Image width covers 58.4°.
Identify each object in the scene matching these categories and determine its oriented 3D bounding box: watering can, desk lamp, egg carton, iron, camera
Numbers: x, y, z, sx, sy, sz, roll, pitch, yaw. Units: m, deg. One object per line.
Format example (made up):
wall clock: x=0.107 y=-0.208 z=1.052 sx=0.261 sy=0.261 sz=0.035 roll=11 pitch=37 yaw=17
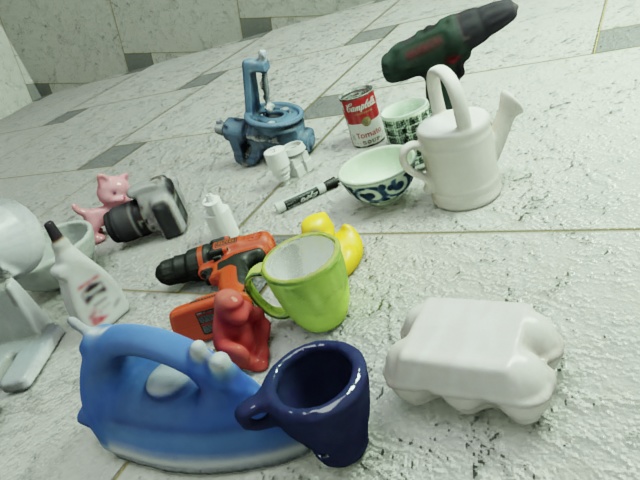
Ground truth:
watering can: x=0.192 y=-0.150 z=0.790 sx=0.173 sy=0.194 sz=0.100 roll=-32 pitch=31 yaw=-20
desk lamp: x=-0.448 y=0.069 z=0.786 sx=0.118 sy=0.214 sz=0.203 roll=-16 pitch=29 yaw=7
egg carton: x=0.136 y=0.105 z=0.515 sx=0.149 sy=0.069 sz=0.107 roll=0 pitch=34 yaw=31
iron: x=-0.138 y=0.136 z=0.555 sx=0.257 sy=0.142 sz=0.119 roll=-1 pitch=34 yaw=30
camera: x=-0.322 y=-0.060 z=1.048 sx=0.137 sy=0.101 sz=0.143 roll=-21 pitch=29 yaw=-2

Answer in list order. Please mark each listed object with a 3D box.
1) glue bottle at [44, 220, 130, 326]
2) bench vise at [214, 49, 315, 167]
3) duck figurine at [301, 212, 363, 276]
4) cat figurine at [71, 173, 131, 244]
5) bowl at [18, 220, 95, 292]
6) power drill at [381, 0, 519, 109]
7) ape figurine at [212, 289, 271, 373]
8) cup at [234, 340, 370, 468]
glue bottle: x=-0.334 y=0.048 z=0.794 sx=0.037 sy=0.173 sz=0.078 roll=6 pitch=38 yaw=38
bench vise: x=-0.132 y=-0.257 z=1.146 sx=0.207 sy=0.220 sz=0.121 roll=-14 pitch=29 yaw=10
duck figurine: x=0.007 y=0.003 z=0.753 sx=0.077 sy=0.086 sz=0.105 roll=13 pitch=42 yaw=45
cat figurine: x=-0.414 y=-0.073 z=1.110 sx=0.128 sy=0.118 sz=0.067 roll=-30 pitch=30 yaw=-18
bowl: x=-0.457 y=0.039 z=0.988 sx=0.167 sy=0.075 sz=0.167 roll=-15 pitch=29 yaw=9
power drill: x=0.227 y=-0.275 z=0.967 sx=0.229 sy=0.209 sz=0.076 roll=-8 pitch=31 yaw=21
ape figurine: x=-0.093 y=0.096 z=0.647 sx=0.075 sy=0.092 sz=0.078 roll=8 pitch=39 yaw=41
cup: x=-0.005 y=0.154 z=0.492 sx=0.118 sy=0.095 sz=0.091 roll=-22 pitch=29 yaw=-3
